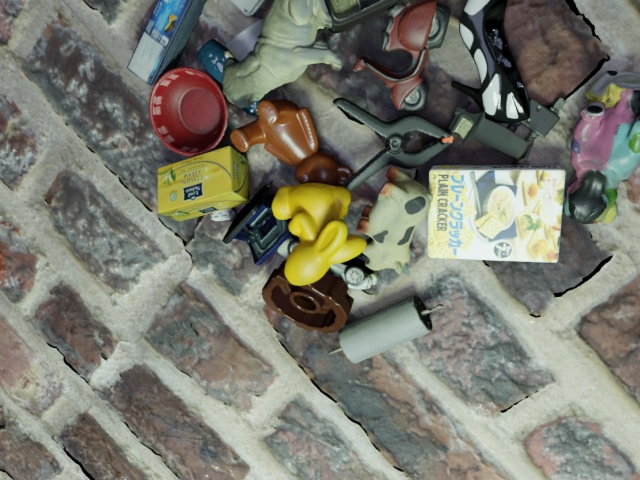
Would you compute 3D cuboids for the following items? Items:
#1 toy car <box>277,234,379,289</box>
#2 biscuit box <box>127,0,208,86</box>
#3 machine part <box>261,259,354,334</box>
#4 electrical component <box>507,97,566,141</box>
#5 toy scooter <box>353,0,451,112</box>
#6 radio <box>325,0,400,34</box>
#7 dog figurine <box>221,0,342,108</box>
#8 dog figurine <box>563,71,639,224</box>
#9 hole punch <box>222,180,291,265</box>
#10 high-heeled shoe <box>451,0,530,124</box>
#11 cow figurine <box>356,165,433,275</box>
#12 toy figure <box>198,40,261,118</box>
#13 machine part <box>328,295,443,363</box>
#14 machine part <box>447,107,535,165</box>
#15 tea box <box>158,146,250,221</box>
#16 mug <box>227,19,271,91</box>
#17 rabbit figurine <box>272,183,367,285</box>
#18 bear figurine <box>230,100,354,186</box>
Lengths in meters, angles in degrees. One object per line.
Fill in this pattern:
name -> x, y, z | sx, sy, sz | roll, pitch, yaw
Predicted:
toy car -> 0.017, 0.038, 1.021 | 0.202, 0.073, 0.056 | 24, 114, 7
biscuit box -> -0.276, -0.384, 0.982 | 0.059, 0.063, 0.202 | 36, 111, 3
machine part -> -0.022, 0.107, 1.022 | 0.180, 0.056, 0.179 | 19, 144, 14
electrical component -> 0.357, -0.203, 0.889 | 0.063, 0.021, 0.094 | 38, 112, 2
toy scooter -> 0.131, -0.313, 0.891 | 0.135, 0.075, 0.183 | 18, 114, 9
radio -> 0.040, -0.459, 0.840 | 0.131, 0.073, 0.229 | -21, 103, -1
dog figurine -> -0.081, -0.315, 0.851 | 0.191, 0.121, 0.172 | -19, 107, -4
dog figurine -> 0.450, -0.130, 0.847 | 0.109, 0.191, 0.219 | 20, 141, 24
hole punch -> -0.112, -0.029, 1.018 | 0.092, 0.116, 0.142 | 35, 117, -16
high-heeled shoe -> 0.292, -0.307, 0.833 | 0.145, 0.086, 0.248 | 29, 129, 24
cow figurine -> 0.132, -0.020, 0.943 | 0.127, 0.085, 0.194 | 28, 130, 0
toy figure -> -0.156, -0.293, 0.980 | 0.058, 0.064, 0.154 | -44, 97, -16
machine part -> 0.124, 0.172, 1.032 | 0.243, 0.079, 0.079 | -28, 97, 19
machine part -> 0.282, -0.172, 0.890 | 0.139, 0.084, 0.039 | 27, 71, 9
tea box -> -0.223, -0.104, 1.023 | 0.170, 0.068, 0.098 | -14, 70, 20
mug -> -0.091, -0.327, 0.947 | 0.109, 0.081, 0.107 | -29, 107, 12
rabbit figurine -> -0.002, -0.003, 0.921 | 0.163, 0.121, 0.173 | 3, 68, 36
bear figurine -> -0.044, -0.148, 0.959 | 0.120, 0.132, 0.196 | -32, 91, 37
